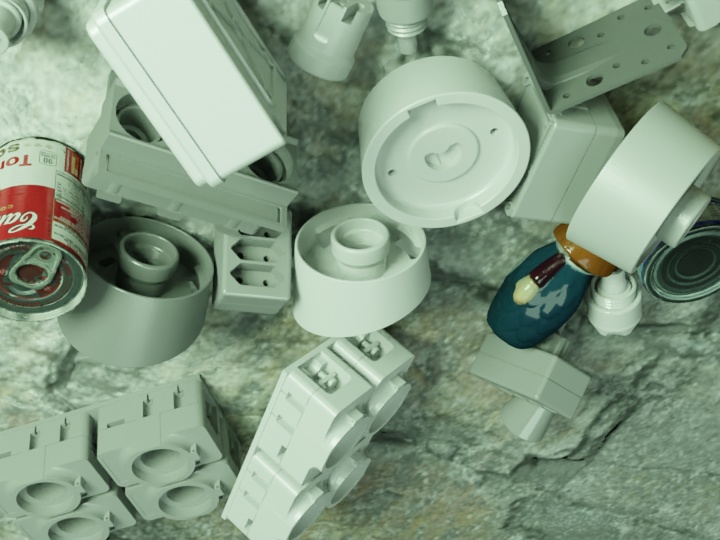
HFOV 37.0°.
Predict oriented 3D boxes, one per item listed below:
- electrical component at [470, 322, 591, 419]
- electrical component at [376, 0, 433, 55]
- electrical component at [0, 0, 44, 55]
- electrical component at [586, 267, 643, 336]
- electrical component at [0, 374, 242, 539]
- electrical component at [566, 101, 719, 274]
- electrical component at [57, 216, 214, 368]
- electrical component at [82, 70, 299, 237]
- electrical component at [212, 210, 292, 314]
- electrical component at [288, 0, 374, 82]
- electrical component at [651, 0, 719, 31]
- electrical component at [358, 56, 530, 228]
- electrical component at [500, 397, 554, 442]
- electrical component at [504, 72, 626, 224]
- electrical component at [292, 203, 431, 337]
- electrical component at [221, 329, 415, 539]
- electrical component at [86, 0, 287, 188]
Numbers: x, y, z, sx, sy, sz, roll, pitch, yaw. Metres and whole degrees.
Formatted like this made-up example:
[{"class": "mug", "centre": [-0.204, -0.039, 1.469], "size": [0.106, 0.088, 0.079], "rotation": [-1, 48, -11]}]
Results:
[{"class": "electrical component", "centre": [0.144, 0.067, 0.867], "size": [0.047, 0.083, 0.075], "rotation": [31, 83, -34]}, {"class": "electrical component", "centre": [0.027, -0.156, 0.642], "size": [0.035, 0.035, 0.061], "rotation": [-10, 138, -2]}, {"class": "electrical component", "centre": [-0.199, -0.141, 0.588], "size": [0.048, 0.062, 0.048], "rotation": [-6, 135, -6]}, {"class": "electrical component", "centre": [0.200, 0.019, 0.846], "size": [0.043, 0.043, 0.062], "rotation": [-14, 134, 2]}, {"class": "electrical component", "centre": [-0.201, 0.165, 0.891], "size": [0.186, 0.060, 0.105], "rotation": [-16, 135, 4]}, {"class": "electrical component", "centre": [0.190, -0.047, 0.696], "size": [0.108, 0.060, 0.108], "rotation": [-48, 164, -19]}, {"class": "electrical component", "centre": [-0.149, 0.011, 0.725], "size": [0.099, 0.099, 0.064], "rotation": [9, 125, -20]}, {"class": "electrical component", "centre": [-0.107, -0.067, 0.676], "size": [0.121, 0.078, 0.063], "rotation": [16, 144, -26]}, {"class": "electrical component", "centre": [-0.080, -0.002, 0.756], "size": [0.047, 0.065, 0.077], "rotation": [6, 161, -17]}, {"class": "electrical component", "centre": [-0.017, -0.143, 0.643], "size": [0.040, 0.040, 0.046], "rotation": [14, 125, -24]}, {"class": "electrical component", "centre": [0.211, -0.184, 0.650], "size": [0.081, 0.042, 0.063], "rotation": [-27, 137, 15]}, {"class": "electrical component", "centre": [0.050, -0.087, 0.696], "size": [0.108, 0.060, 0.108], "rotation": [-6, 135, -6]}, {"class": "electrical component", "centre": [0.156, 0.111, 0.929], "size": [0.044, 0.044, 0.065], "rotation": [15, 125, -24]}, {"class": "electrical component", "centre": [0.131, -0.076, 0.724], "size": [0.061, 0.061, 0.096], "rotation": [5, 132, -17]}, {"class": "electrical component", "centre": [0.000, 0.000, 0.748], "size": [0.099, 0.099, 0.064], "rotation": [-7, 129, -5]}, {"class": "electrical component", "centre": [-0.032, 0.136, 0.860], "size": [0.105, 0.060, 0.186], "rotation": [-32, 154, -46]}, {"class": "electrical component", "centre": [-0.089, -0.117, 0.587], "size": [0.056, 0.108, 0.108], "rotation": [-28, 117, 11]}]
